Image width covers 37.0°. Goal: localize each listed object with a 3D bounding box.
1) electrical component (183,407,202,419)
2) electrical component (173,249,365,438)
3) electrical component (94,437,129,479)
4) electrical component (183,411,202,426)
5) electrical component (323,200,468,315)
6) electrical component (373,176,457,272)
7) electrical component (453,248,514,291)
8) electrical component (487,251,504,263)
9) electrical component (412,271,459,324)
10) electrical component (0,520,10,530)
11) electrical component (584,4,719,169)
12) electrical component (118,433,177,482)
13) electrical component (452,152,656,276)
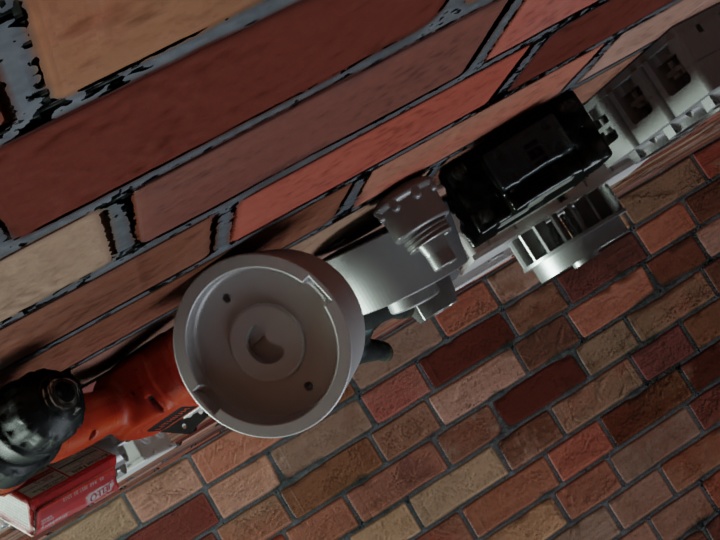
[{"bbox_3d":[-0.115,0.068,0.770,0.066,0.055,0.048,-25,171,-47],"label":"electrical component"},{"bbox_3d":[-0.049,0.039,0.637,0.108,0.108,0.060,-33,180,18],"label":"electrical component"},{"bbox_3d":[-0.246,0.175,1.024,0.074,0.052,0.138,-31,175,-4],"label":"electrical component"},{"bbox_3d":[-0.157,0.115,1.010,0.077,0.043,0.079,-32,174,5],"label":"electrical component"},{"bbox_3d":[0.029,-0.002,0.806,0.108,0.060,0.108,-26,-176,2],"label":"electrical component"},{"bbox_3d":[0.042,-0.029,0.729,0.048,0.062,0.048,-31,174,-3],"label":"electrical component"},{"bbox_3d":[0.102,-0.015,1.154,0.121,0.063,0.078,-30,174,-13],"label":"electrical component"},{"bbox_3d":[0.115,-0.037,1.032,0.048,0.062,0.048,-31,174,-4],"label":"electrical component"},{"bbox_3d":[0.070,0.002,1.056,0.079,0.077,0.043,-28,173,-33],"label":"electrical component"},{"bbox_3d":[-0.265,0.164,0.838,0.080,0.051,0.080,-31,174,-3],"label":"electrical component"},{"bbox_3d":[0.248,-0.142,0.837,0.089,0.061,0.150,-29,174,-24],"label":"electrical component"},{"bbox_3d":[-0.258,0.196,1.151,0.100,0.048,0.100,-32,174,9],"label":"electrical component"},{"bbox_3d":[0.159,-0.074,0.959,0.186,0.060,0.105,-31,174,-5],"label":"electrical component"}]
